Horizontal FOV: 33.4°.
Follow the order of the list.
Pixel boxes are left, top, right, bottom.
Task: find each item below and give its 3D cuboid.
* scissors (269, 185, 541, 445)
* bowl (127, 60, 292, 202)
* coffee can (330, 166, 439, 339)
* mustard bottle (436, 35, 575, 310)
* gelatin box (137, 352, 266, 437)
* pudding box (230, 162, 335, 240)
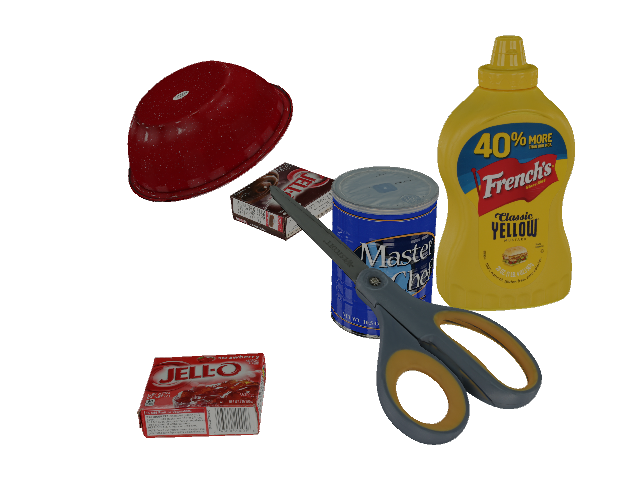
[{"bbox_3d":[0.025,0.041,0.591,0.202,0.016,0.096,31,52,20],"label":"scissors"},{"bbox_3d":[-0.108,-0.106,0.921,0.162,0.055,0.162,-19,37,15],"label":"bowl"},{"bbox_3d":[0.061,0.011,1.047,0.103,0.140,0.103,0,26,0],"label":"coffee can"},{"bbox_3d":[0.131,-0.048,0.757,0.096,0.192,0.058,-4,18,-6],"label":"mustard bottle"},{"bbox_3d":[-0.088,0.116,0.811,0.089,0.030,0.073,-2,25,3],"label":"gelatin box"},{"bbox_3d":[-0.043,-0.050,1.330,0.090,0.039,0.113,21,40,32],"label":"pudding box"}]
